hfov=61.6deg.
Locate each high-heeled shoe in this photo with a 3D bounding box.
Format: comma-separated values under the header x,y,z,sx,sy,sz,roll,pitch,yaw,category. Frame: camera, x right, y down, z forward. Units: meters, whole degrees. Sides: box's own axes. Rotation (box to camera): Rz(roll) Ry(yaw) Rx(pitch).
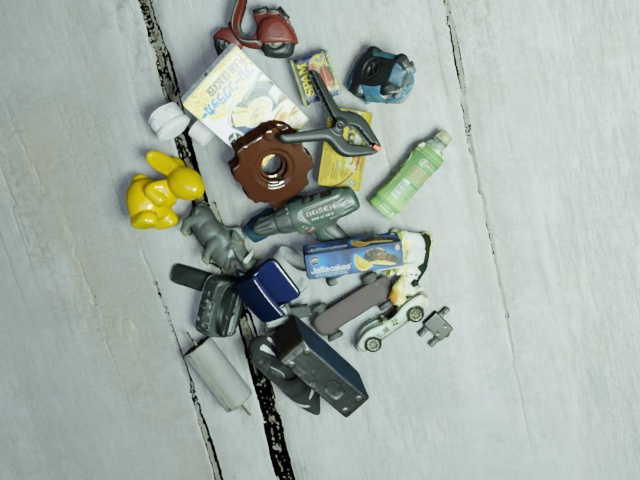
x,y,z,sx,sy,sz,roll,pitch,yaw,category
-0.073,0.313,1.206,0.086,0.145,0.248,-36,93,8,high-heeled shoe

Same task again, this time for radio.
x,y,z,sx,sy,sz,roll,pitch,yaw,category
0.003,0.278,1.180,0.073,0.131,0.229,-45,110,6,radio

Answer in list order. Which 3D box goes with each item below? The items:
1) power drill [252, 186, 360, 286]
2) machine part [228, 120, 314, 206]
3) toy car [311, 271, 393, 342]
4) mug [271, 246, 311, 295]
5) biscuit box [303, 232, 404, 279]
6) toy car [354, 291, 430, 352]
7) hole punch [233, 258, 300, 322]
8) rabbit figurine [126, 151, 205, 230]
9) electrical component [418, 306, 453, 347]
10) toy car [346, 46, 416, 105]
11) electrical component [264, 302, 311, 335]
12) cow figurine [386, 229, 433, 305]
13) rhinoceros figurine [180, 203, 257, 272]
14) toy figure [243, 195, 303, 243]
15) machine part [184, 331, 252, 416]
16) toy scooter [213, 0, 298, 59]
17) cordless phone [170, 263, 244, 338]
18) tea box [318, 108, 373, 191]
x,y,z,sx,sy,sz,roll,pitch,yaw,category
-0.002,-0.004,1.164,0.232,0.086,0.207,-27,109,8,power drill
-0.101,-0.157,1.129,0.179,0.056,0.179,-9,121,-15,machine part
0.075,0.149,1.220,0.202,0.053,0.089,-33,81,1,toy car
-0.081,0.085,1.212,0.109,0.081,0.107,40,111,-9,mug
0.067,0.032,1.109,0.203,0.063,0.059,-9,113,-1,biscuit box
0.158,0.183,1.212,0.202,0.073,0.056,-36,99,7,toy car
-0.123,0.118,1.148,0.116,0.092,0.142,-32,103,32,hole punch
-0.326,-0.111,1.172,0.173,0.121,0.162,-18,75,25,rabbit figurine
0.273,0.198,1.235,0.063,0.021,0.094,43,97,-4,electrical component
0.142,-0.331,1.120,0.103,0.162,0.109,20,93,-45,toy car
-0.080,0.166,1.234,0.119,0.048,0.074,-18,98,5,electrical component
0.200,0.062,1.187,0.098,0.068,0.167,6,89,-20,cow figurine
-0.225,0.002,1.209,0.112,0.073,0.190,-44,92,-3,rhinoceros figurine
-0.098,-0.055,1.193,0.154,0.064,0.057,-37,106,3,toy figure
-0.237,0.310,1.248,0.079,0.079,0.243,-36,95,7,machine part
-0.136,-0.455,1.135,0.184,0.075,0.135,3,97,7,toy scooter
-0.271,0.137,1.234,0.184,0.089,0.146,17,100,11,cordless phone
0.054,-0.196,1.164,0.098,0.068,0.169,11,100,0,tea box
